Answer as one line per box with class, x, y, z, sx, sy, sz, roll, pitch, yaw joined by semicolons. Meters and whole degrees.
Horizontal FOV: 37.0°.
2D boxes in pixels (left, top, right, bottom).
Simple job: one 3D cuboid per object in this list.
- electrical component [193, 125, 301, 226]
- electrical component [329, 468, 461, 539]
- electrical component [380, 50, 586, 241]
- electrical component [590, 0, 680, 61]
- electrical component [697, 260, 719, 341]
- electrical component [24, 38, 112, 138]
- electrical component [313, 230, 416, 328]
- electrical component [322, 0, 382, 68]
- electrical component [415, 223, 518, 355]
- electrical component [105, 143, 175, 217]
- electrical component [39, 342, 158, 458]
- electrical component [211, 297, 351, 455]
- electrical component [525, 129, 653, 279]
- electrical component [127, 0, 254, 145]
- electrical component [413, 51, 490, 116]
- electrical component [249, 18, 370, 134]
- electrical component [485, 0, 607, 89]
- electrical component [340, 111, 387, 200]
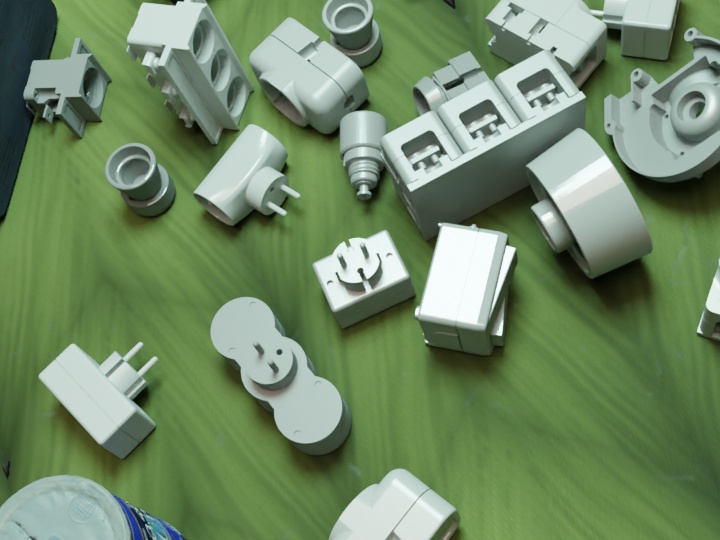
electrical component;-0.086;-0.072;0.903;0.079;0.043;0.077;31;76;22
electrical component;0.018;0.191;0.758;0.059;0.053;0.095;35;77;23
electrical component;0.097;-0.100;0.852;0.150;0.089;0.061;-28;64;-2
electrical component;0.226;-0.220;0.903;0.077;0.047;0.065;11;69;17
electrical component;0.330;-0.029;0.789;0.105;0.060;0.186;18;71;18
electrical component;-0.269;-0.166;0.983;0.064;0.042;0.081;2;66;14
electrical component;0.000;0.000;0.834;0.066;0.076;0.047;-25;64;0
electrical component;-0.006;-0.209;0.941;0.045;0.055;0.045;-4;66;10
electrical component;0.086;0.010;0.821;0.061;0.061;0.096;10;69;16
electrical component;-0.187;-0.076;0.918;0.045;0.055;0.045;-4;66;10
electrical component;-0.194;0.090;0.851;0.083;0.047;0.075;40;79;24
electrical component;-0.065;0.075;0.816;0.052;0.073;0.138;-39;65;-7
electrical component;0.164;-0.044;0.807;0.060;0.108;0.108;-30;64;4
electrical component;-0.144;-0.173;0.916;0.063;0.121;0.078;10;69;18
electrical component;0.078;-0.146;0.901;0.055;0.048;0.066;-25;64;-9
electrical component;-0.047;-0.165;0.930;0.095;0.053;0.059;39;79;24
electrical component;0.159;-0.198;0.905;0.089;0.050;0.055;35;78;23
electrical component;0.003;-0.096;0.897;0.040;0.040;0.078;-5;66;10
